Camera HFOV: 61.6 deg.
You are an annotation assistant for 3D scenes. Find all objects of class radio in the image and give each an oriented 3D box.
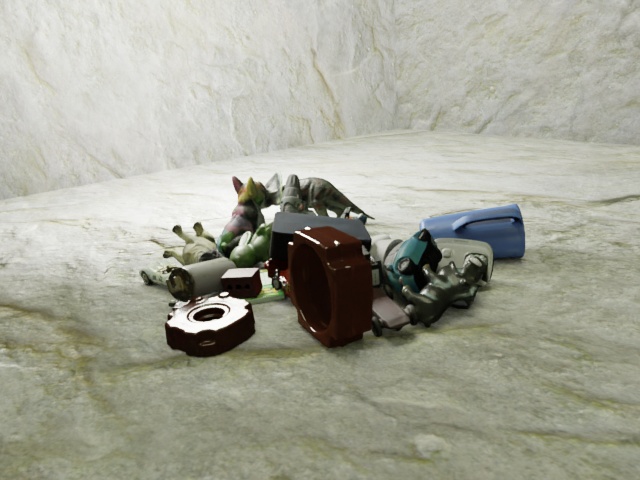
[{"bbox_3d":[-0.003,-0.004,1.264,0.230,0.073,0.131,6,24,-8],"label":"radio"}]

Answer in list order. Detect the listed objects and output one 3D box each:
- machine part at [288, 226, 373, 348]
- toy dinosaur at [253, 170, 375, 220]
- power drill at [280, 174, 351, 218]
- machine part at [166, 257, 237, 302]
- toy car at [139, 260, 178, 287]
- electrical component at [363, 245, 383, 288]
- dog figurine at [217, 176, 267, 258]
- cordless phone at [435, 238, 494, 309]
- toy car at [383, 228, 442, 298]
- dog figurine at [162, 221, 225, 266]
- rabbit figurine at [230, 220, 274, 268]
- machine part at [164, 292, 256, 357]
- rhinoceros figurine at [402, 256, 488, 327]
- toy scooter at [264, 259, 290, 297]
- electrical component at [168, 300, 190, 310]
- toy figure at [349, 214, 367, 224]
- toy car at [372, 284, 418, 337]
[{"bbox_3d":[0.018,0.084,1.013,0.087,0.201,0.201,-12,18,-25],"label":"machine part"},{"bbox_3d":[-0.035,-0.135,1.715,0.405,0.192,0.131,-6,20,3],"label":"toy dinosaur"},{"bbox_3d":[-0.017,-0.076,1.547,0.207,0.232,0.086,13,-22,-1],"label":"power drill"},{"bbox_3d":[-0.263,0.088,1.227,0.079,0.079,0.243,3,7,24],"label":"machine part"},{"bbox_3d":[-0.377,0.088,1.347,0.202,0.056,0.073,11,24,39],"label":"toy car"},{"bbox_3d":[0.068,0.077,1.161,0.134,0.114,0.058,-8,22,-8],"label":"electrical component"},{"bbox_3d":[-0.223,-0.071,1.532,0.109,0.219,0.191,6,20,40],"label":"dog figurine"},{"bbox_3d":[0.290,0.081,1.166,0.147,0.088,0.184,6,40,31],"label":"cordless phone"},{"bbox_3d":[0.189,0.053,1.154,0.103,0.109,0.161,-2,51,41],"label":"toy car"},{"bbox_3d":[-0.294,0.046,1.427,0.191,0.121,0.172,30,23,26],"label":"dog figurine"},{"bbox_3d":[-0.165,0.019,1.411,0.170,0.121,0.159,-25,18,-14],"label":"rabbit figurine"},{"bbox_3d":[-0.218,0.165,1.070,0.179,0.056,0.179,-5,20,2],"label":"machine part"},{"bbox_3d":[0.250,0.093,1.060,0.190,0.073,0.112,-34,30,-25],"label":"rhinoceros figurine"},{"bbox_3d":[-0.068,0.080,1.230,0.135,0.075,0.184,9,17,2],"label":"toy scooter"},{"bbox_3d":[-0.299,0.148,1.195,0.094,0.021,0.063,-1,19,11],"label":"electrical component"},{"bbox_3d":[0.068,-0.043,1.613,0.155,0.057,0.064,-7,1,1],"label":"toy figure"},{"bbox_3d":[0.123,0.140,1.052,0.089,0.053,0.202,-14,15,-11],"label":"toy car"}]
